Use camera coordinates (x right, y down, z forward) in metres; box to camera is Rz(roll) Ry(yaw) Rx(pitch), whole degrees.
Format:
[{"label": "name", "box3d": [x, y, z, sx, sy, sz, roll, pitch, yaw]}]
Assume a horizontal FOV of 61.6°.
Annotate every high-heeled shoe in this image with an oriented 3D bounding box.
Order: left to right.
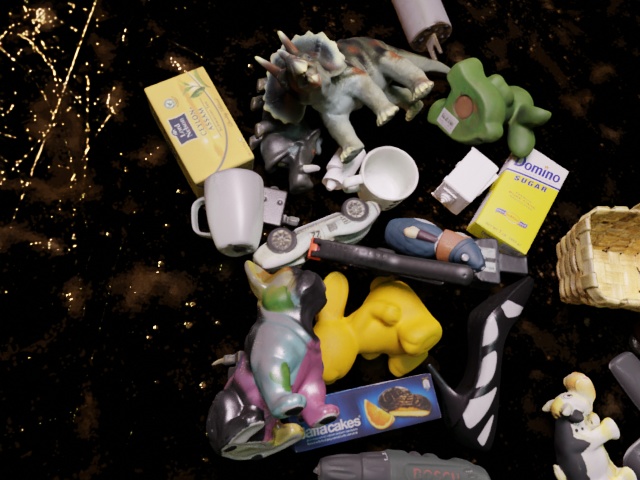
[{"label": "high-heeled shoe", "box3d": [0.258, 0.171, 0.761, 0.249, 0.086, 0.145, -38, 88, -15]}]

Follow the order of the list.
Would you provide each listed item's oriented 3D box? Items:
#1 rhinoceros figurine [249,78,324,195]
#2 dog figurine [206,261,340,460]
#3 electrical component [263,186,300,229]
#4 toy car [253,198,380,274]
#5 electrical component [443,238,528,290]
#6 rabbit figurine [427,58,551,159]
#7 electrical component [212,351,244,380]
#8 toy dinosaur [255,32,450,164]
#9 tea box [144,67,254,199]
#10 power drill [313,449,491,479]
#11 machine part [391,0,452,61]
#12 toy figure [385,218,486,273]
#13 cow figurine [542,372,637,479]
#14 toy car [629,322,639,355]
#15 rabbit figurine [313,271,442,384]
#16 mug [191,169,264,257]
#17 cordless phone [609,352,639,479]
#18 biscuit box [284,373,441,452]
[{"label": "rhinoceros figurine", "box3d": [-0.051, -0.161, 0.825, 0.112, 0.073, 0.190, -1, 70, -20]}, {"label": "dog figurine", "box3d": [-0.065, 0.134, 0.665, 0.191, 0.108, 0.219, -35, 48, 22]}, {"label": "electrical component", "box3d": [-0.074, -0.050, 0.807, 0.094, 0.021, 0.063, 13, 70, -4]}, {"label": "toy car", "box3d": [-0.002, -0.002, 0.775, 0.202, 0.073, 0.056, -23, 73, -15]}, {"label": "electrical component", "box3d": [0.248, 0.035, 0.816, 0.119, 0.047, 0.075, 4, 72, -8]}, {"label": "rabbit figurine", "box3d": [0.290, -0.212, 0.858, 0.170, 0.121, 0.159, -15, 47, -35]}, {"label": "electrical component", "box3d": [-0.101, 0.193, 0.715, 0.078, 0.045, 0.102, 6, 72, -36]}, {"label": "toy dinosaur", "box3d": [0.058, -0.249, 0.816, 0.192, 0.131, 0.405, 48, 43, 3]}, {"label": "tea box", "box3d": [-0.179, -0.159, 0.802, 0.098, 0.068, 0.169, -28, 80, -17]}, {"label": "power drill", "box3d": [0.110, 0.373, 0.676, 0.232, 0.086, 0.207, 0, 65, -11]}, {"label": "machine part", "box3d": [0.165, -0.419, 0.933, 0.079, 0.079, 0.243, -13, 75, -13]}, {"label": "toy figure", "box3d": [0.167, 0.006, 0.773, 0.155, 0.064, 0.057, 17, 105, 34]}, {"label": "cow figurine", "box3d": [0.358, 0.275, 0.747, 0.098, 0.068, 0.167, -15, 77, -5]}, {"label": "toy car", "box3d": [0.547, 0.198, 0.789, 0.053, 0.089, 0.202, -32, 78, -17]}, {"label": "rabbit figurine", "box3d": [0.052, 0.119, 0.721, 0.173, 0.121, 0.162, -27, 73, -16]}, {"label": "mug", "box3d": [-0.128, -0.031, 0.741, 0.110, 0.080, 0.107, -13, 66, 9]}, {"label": "cordless phone", "box3d": [0.468, 0.262, 0.772, 0.147, 0.088, 0.184, -26, 67, -15]}, {"label": "biscuit box", "box3d": [0.054, 0.228, 0.717, 0.203, 0.059, 0.063, -9, 74, -12]}]
